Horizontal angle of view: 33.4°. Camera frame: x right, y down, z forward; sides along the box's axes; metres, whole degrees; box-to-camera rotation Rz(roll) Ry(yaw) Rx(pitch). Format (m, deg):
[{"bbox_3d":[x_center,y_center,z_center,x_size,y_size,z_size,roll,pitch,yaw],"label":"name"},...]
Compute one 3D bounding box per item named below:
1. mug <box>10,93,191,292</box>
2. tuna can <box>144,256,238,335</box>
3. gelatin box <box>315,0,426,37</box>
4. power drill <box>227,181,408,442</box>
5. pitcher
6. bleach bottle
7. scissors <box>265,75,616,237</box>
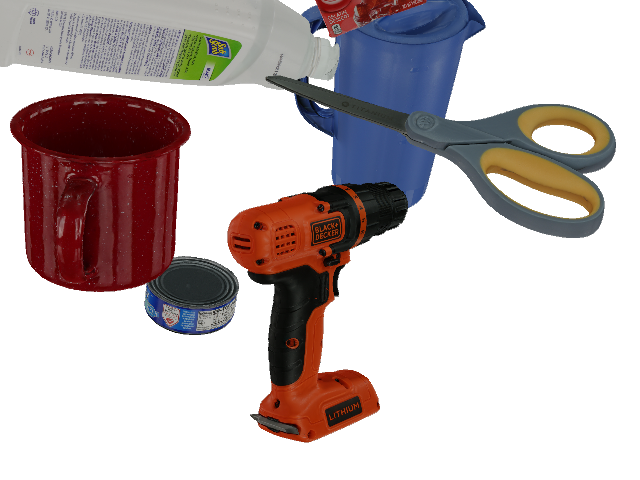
[{"bbox_3d":[-0.118,-0.020,0.566,0.093,0.081,0.117,5,27,-2],"label":"mug"},{"bbox_3d":[-0.120,0.051,0.993,0.086,0.034,0.086,8,29,-5],"label":"tuna can"},{"bbox_3d":[0.036,-0.220,0.893,0.089,0.073,0.030,-18,28,13],"label":"gelatin box"},{"bbox_3d":[0.006,0.050,0.839,0.057,0.188,0.184,8,15,44],"label":"power drill"},{"bbox_3d":[0.062,-0.148,1.111,0.149,0.243,0.144,33,51,25],"label":"pitcher"},{"bbox_3d":[-0.112,-0.152,0.788,0.250,0.068,0.103,10,-28,-15],"label":"bleach bottle"},{"bbox_3d":[0.075,-0.068,0.591,0.202,0.016,0.096,34,57,24],"label":"scissors"}]
